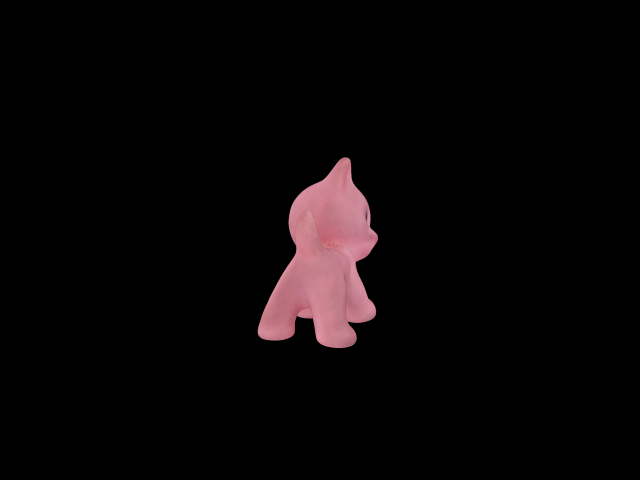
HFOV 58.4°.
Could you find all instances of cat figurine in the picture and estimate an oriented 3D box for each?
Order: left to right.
[{"bbox_3d":[0.004,0.001,0.400,0.067,0.118,0.128,2,7,14],"label":"cat figurine"}]
